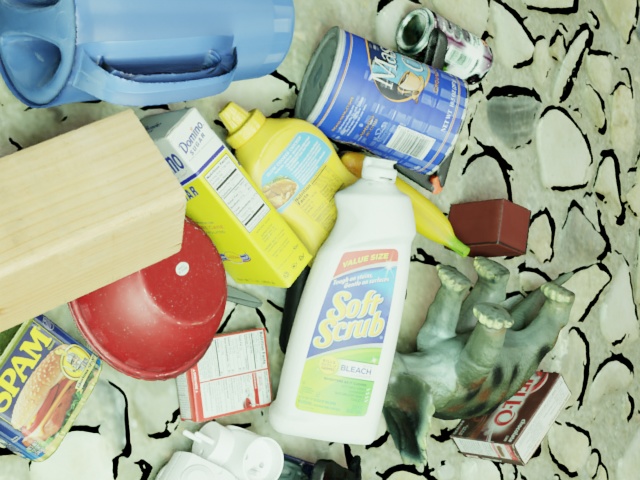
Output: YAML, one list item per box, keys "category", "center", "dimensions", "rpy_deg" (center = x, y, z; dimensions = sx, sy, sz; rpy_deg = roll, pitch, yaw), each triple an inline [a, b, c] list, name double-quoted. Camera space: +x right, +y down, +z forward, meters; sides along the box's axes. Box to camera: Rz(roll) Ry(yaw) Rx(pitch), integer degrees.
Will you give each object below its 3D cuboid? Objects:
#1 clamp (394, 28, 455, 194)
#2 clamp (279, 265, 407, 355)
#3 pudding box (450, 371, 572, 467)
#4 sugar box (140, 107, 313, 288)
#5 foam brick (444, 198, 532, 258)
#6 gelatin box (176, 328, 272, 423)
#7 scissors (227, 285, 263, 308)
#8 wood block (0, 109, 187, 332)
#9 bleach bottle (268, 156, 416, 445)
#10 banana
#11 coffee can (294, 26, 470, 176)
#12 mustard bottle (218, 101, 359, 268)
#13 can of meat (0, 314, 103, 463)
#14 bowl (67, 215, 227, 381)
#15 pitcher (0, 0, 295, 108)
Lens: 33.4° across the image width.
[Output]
- category: "clamp"
  center: [0.104, -0.134, 1.120]
  dimensions: [0.120, 0.039, 0.171]
  rpy_deg: [-29, 113, 1]
- category: "clamp"
  center: [-0.007, 0.001, 1.040]
  dimensions: [0.164, 0.036, 0.210]
  rpy_deg: [-33, 105, -36]
- category: "pudding box"
  center: [0.210, 0.192, 1.171]
  dimensions: [0.113, 0.090, 0.039]
  rpy_deg: [-50, 117, -30]
- category: "sugar box"
  center: [-0.091, -0.034, 0.936]
  dimensions: [0.176, 0.094, 0.048]
  rpy_deg: [49, 64, -25]
- category: "foam brick"
  center: [0.185, -0.012, 1.175]
  dimensions: [0.052, 0.078, 0.051]
  rpy_deg: [18, 74, -40]
- category: "gelatin box"
  center: [-0.088, 0.121, 0.968]
  dimensions: [0.089, 0.030, 0.073]
  rpy_deg: [-7, 90, -40]
- category: "scissors"
  center: [-0.139, 0.046, 0.939]
  dimensions: [0.201, 0.016, 0.096]
  rpy_deg: [38, 61, -30]
- category: "wood block"
  center: [-0.211, -0.005, 0.785]
  dimensions: [0.205, 0.091, 0.090]
  rpy_deg: [-25, 68, -23]
- category: "bleach bottle"
  center: [0.024, 0.050, 0.948]
  dimensions: [0.102, 0.068, 0.251]
  rpy_deg: [9, 97, -5]
- category: "banana"
  center: [0.079, -0.046, 1.096]
  dimensions: [0.197, 0.070, 0.037]
  rpy_deg: [32, 86, -35]
- category: "coffee can"
  center: [0.059, -0.134, 1.036]
  dimensions: [0.140, 0.103, 0.103]
  rpy_deg: [20, 73, -16]
- category: "mustard bottle"
  center: [-0.021, -0.054, 0.981]
  dimensions: [0.191, 0.058, 0.096]
  rpy_deg: [45, 74, -18]
- category: "can of meat"
  center: [-0.230, 0.111, 0.834]
  dimensions: [0.083, 0.058, 0.102]
  rpy_deg: [45, 61, -31]
- category: "bowl"
  center: [-0.130, 0.033, 0.889]
  dimensions: [0.161, 0.055, 0.162]
  rpy_deg: [22, 58, -40]
- category: "pitcher"
  center: [-0.134, -0.177, 0.885]
  dimensions: [0.242, 0.145, 0.149]
  rpy_deg: [-12, 91, -43]
